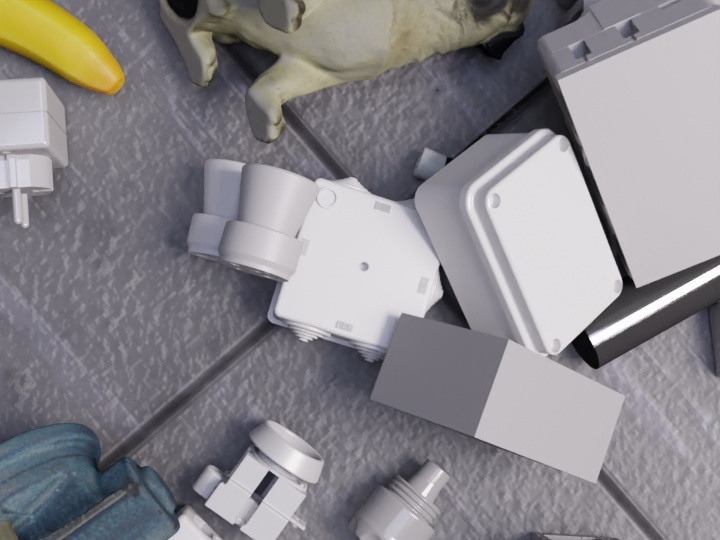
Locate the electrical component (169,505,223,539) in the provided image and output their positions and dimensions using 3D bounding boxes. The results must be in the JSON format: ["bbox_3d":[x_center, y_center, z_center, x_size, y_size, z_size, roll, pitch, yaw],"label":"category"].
[{"bbox_3d":[-0.098,0.191,0.606,0.076,0.047,0.083,-44,90,-8],"label":"electrical component"}]

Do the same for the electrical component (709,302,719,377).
[{"bbox_3d":[0.257,0.038,0.641,0.066,0.077,0.047,-5,85,-6],"label":"electrical component"}]

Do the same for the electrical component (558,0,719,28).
[{"bbox_3d":[0.219,-0.164,0.663,0.186,0.060,0.105,0,85,-6],"label":"electrical component"}]

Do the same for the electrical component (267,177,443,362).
[{"bbox_3d":[0.000,0.000,0.632,0.100,0.048,0.099,17,83,-4],"label":"electrical component"}]

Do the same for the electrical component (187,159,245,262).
[{"bbox_3d":[-0.075,-0.033,0.630,0.045,0.045,0.055,13,84,-5],"label":"electrical component"}]

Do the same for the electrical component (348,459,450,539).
[{"bbox_3d":[0.027,0.139,0.626,0.043,0.043,0.062,41,81,-1],"label":"electrical component"}]

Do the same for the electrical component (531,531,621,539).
[{"bbox_3d":[0.133,0.249,0.596,0.060,0.105,0.186,5,85,-6],"label":"electrical component"}]

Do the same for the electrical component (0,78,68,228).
[{"bbox_3d":[-0.194,-0.063,0.610,0.047,0.066,0.076,-5,86,-6],"label":"electrical component"}]

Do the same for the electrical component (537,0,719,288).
[{"bbox_3d":[0.169,-0.077,0.609,0.089,0.061,0.150,-23,124,10],"label":"electrical component"}]

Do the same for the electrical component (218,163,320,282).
[{"bbox_3d":[-0.051,-0.025,0.591,0.045,0.045,0.055,16,83,-4],"label":"electrical component"}]

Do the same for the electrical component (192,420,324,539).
[{"bbox_3d":[-0.053,0.121,0.619,0.066,0.048,0.055,36,90,-2],"label":"electrical component"}]

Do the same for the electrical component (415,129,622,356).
[{"bbox_3d":[0.092,-0.015,0.610,0.078,0.057,0.113,-38,115,-28],"label":"electrical component"}]
